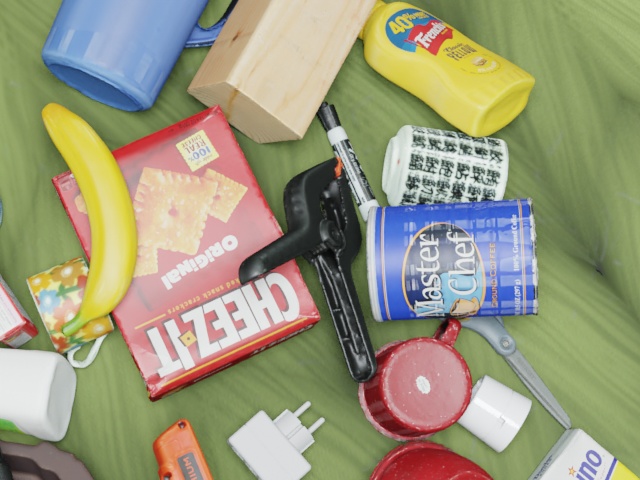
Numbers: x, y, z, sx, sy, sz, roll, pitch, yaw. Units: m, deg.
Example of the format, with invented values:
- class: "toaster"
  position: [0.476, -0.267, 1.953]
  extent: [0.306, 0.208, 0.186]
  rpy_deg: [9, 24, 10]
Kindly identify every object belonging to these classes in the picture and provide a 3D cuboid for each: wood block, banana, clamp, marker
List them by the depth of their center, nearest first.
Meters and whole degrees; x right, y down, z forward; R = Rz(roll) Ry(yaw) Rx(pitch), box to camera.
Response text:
- class: "banana"
  position: [-0.188, -0.022, 0.883]
  extent: [0.069, 0.037, 0.198]
  rpy_deg: [-5, 79, -12]
- class: "clamp"
  position: [-0.006, 0.001, 0.922]
  extent: [0.164, 0.036, 0.210]
  rpy_deg: [39, 39, -38]
- class: "wood block"
  position: [-0.022, -0.200, 0.975]
  extent: [0.090, 0.091, 0.206]
  rpy_deg: [35, 75, -27]
- class: "marker"
  position: [0.026, -0.075, 1.004]
  extent: [0.020, 0.020, 0.121]
  rpy_deg: [-22, 82, -11]

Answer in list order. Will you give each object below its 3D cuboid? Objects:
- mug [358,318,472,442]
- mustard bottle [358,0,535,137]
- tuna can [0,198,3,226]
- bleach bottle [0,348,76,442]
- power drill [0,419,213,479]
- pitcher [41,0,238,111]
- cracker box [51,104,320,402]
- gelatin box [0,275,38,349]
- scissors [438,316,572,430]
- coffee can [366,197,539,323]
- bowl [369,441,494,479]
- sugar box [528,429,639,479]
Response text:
- class: "mug"
  position: [0.092, 0.120, 0.939]
  extent: [0.093, 0.081, 0.117]
  rpy_deg: [34, 77, 1]
- class: "mustard bottle"
  position: [0.099, -0.172, 0.996]
  extent: [0.192, 0.058, 0.096]
  rpy_deg: [38, 47, 24]
- class: "tuna can"
  position: [-0.326, -0.026, 0.945]
  extent: [0.086, 0.034, 0.086]
  rpy_deg: [1, 78, -7]
- class: "bleach bottle"
  position: [-0.339, 0.116, 0.891]
  extent: [0.251, 0.102, 0.068]
  rpy_deg: [7, 70, 2]
- class: "power drill"
  position: [-0.178, 0.208, 0.829]
  extent: [0.187, 0.057, 0.184]
  rpy_deg: [-20, 72, -18]
- class: "pitcher"
  position: [-0.146, -0.240, 0.972]
  extent: [0.149, 0.145, 0.243]
  rpy_deg: [21, 80, 10]
- class: "cracker box"
  position: [-0.118, 0.011, 0.942]
  extent: [0.164, 0.072, 0.214]
  rpy_deg: [-25, 83, -10]
- class: "gelatin box"
  position: [-0.282, 0.048, 0.914]
  extent: [0.030, 0.073, 0.089]
  rpy_deg: [-34, 84, -12]
- class: "scissors"
  position: [0.176, 0.077, 0.992]
  extent: [0.202, 0.016, 0.096]
  rpy_deg: [37, 76, 2]
- class: "coffee can"
  position: [0.115, 0.018, 0.928]
  extent: [0.140, 0.102, 0.103]
  rpy_deg: [-3, 78, 9]
- class: "bowl"
  position: [0.113, 0.244, 0.891]
  extent: [0.161, 0.055, 0.162]
  rpy_deg: [16, 62, -32]
- class: "sugar box"
  position: [0.266, 0.259, 0.949]
  extent: [0.176, 0.048, 0.093]
  rpy_deg: [40, 77, 2]
